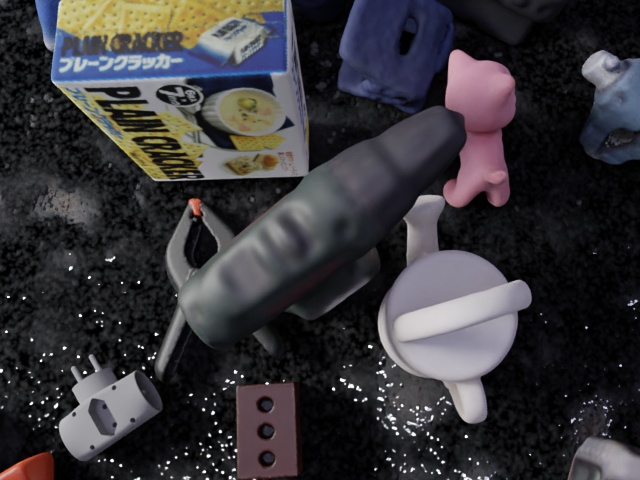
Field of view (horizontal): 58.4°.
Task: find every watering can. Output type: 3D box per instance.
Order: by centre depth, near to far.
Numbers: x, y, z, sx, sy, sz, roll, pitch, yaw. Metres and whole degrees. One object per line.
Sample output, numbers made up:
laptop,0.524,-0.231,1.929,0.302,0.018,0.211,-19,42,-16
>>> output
watering can,0.096,0.052,0.448,0.101,0.194,0.173,-35,79,-5

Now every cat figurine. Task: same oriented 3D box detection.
cat figurine,0.147,-0.103,0.518,0.067,0.118,0.128,-7,78,1

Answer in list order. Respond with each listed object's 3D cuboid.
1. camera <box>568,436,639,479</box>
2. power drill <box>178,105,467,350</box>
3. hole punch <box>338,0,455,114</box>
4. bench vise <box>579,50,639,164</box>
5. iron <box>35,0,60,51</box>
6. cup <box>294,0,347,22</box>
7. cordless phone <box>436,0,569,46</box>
camera,0.269,0.247,0.449,0.136,0.101,0.143,19,79,6
power drill,0.004,0.002,0.454,0.230,0.208,0.075,-37,79,-6
hole punch,0.076,-0.193,0.553,0.101,0.091,0.109,19,79,6
bench vise,0.320,-0.096,0.459,0.207,0.220,0.121,13,79,5
iron,-0.224,-0.325,0.564,0.118,0.141,0.258,27,80,7
cup,0.014,-0.262,0.567,0.117,0.095,0.092,6,78,3
cordless phone,0.178,-0.279,0.519,0.147,0.185,0.094,27,80,7
